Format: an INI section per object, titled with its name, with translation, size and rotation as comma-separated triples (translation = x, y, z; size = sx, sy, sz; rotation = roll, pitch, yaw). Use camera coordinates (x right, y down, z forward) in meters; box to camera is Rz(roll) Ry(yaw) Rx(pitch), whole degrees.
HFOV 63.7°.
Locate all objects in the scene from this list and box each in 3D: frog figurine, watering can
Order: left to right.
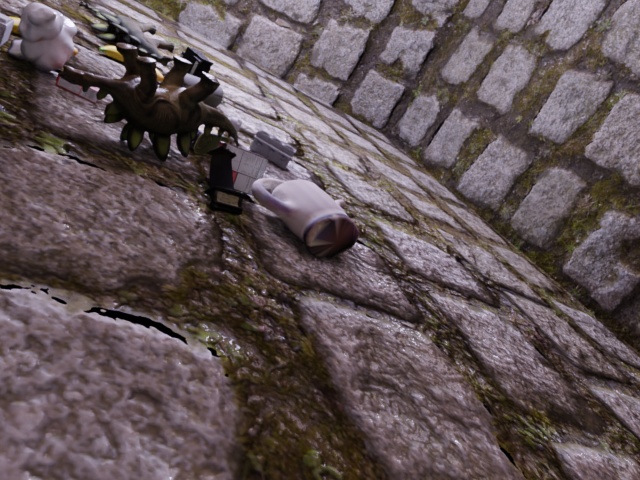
[frog figurine]
translation = -0.571, -0.432, 1.086
size = 0.158, 0.121, 0.140
rotation = -11, 30, 42
[watering can]
translation = 0.003, -0.057, 1.134
size = 0.347, 0.102, 0.228
rotation = 8, 31, -50
